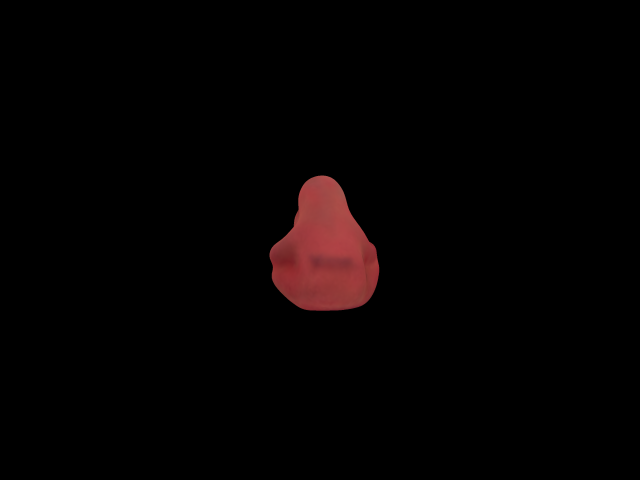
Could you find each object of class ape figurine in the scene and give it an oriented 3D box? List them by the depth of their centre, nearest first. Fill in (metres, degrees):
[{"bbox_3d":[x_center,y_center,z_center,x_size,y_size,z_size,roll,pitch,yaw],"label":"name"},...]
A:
[{"bbox_3d":[0.004,0.001,0.400,0.078,0.092,0.076,0,0,0],"label":"ape figurine"}]
